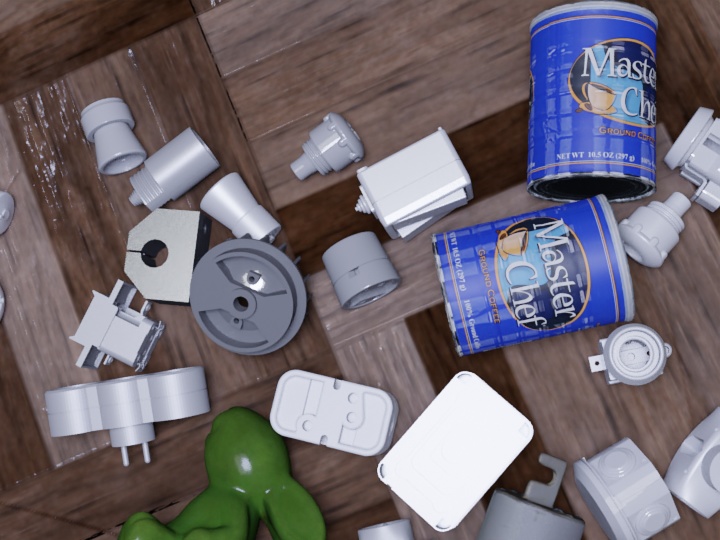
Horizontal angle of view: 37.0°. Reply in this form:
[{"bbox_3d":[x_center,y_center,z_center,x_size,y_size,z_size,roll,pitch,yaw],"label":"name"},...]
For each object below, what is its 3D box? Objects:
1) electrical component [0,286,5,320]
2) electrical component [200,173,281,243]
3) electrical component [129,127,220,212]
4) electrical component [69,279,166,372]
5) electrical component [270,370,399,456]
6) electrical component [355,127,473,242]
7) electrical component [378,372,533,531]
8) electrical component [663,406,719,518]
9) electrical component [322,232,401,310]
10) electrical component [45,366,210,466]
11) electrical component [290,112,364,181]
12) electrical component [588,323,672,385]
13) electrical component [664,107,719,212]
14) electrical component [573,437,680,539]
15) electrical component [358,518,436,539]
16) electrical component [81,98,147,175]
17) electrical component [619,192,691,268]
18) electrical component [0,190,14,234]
[{"bbox_3d":[-0.351,0.029,0.952,0.062,0.048,0.048,-1,81,15],"label":"electrical component"},{"bbox_3d":[-0.100,-0.046,0.929,0.044,0.044,0.065,-44,83,0],"label":"electrical component"},{"bbox_3d":[-0.168,-0.084,0.943,0.081,0.043,0.043,-37,78,1],"label":"electrical component"},{"bbox_3d":[-0.207,0.053,0.928,0.064,0.042,0.081,25,86,10],"label":"electrical component"},{"bbox_3d":[-0.019,0.117,0.881,0.095,0.059,0.053,12,83,10],"label":"electrical component"},{"bbox_3d":[0.043,-0.065,0.899,0.096,0.061,0.061,-27,79,3],"label":"electrical component"},{"bbox_3d":[0.077,0.145,0.864,0.078,0.057,0.113,41,89,12],"label":"electrical component"},{"bbox_3d":[0.278,0.150,0.823,0.043,0.079,0.077,37,88,-4],"label":"electrical component"},{"bbox_3d":[0.000,0.000,0.900,0.055,0.055,0.047,-27,75,3],"label":"electrical component"},{"bbox_3d":[-0.194,0.128,0.909,0.138,0.052,0.073,-9,89,7],"label":"electrical component"},{"bbox_3d":[-0.031,-0.102,0.926,0.062,0.048,0.048,-35,78,9],"label":"electrical component"},{"bbox_3d":[0.217,0.068,0.856,0.066,0.055,0.048,-12,80,6],"label":"electrical component"},{"bbox_3d":[0.285,-0.095,0.872,0.057,0.058,0.078,35,87,9],"label":"electrical component"},{"bbox_3d":[0.204,0.173,0.831,0.051,0.080,0.080,-30,78,-3],"label":"electrical component"},{"bbox_3d":[0.045,0.238,0.861,0.079,0.044,0.077,-14,80,5],"label":"electrical component"},{"bbox_3d":[-0.219,-0.119,0.955,0.045,0.045,0.055,-24,78,4],"label":"electrical component"},{"bbox_3d":[0.243,-0.036,0.876,0.048,0.048,0.062,43,82,12],"label":"electrical component"},{"bbox_3d":[-0.349,-0.058,0.967,0.078,0.040,0.040,15,84,11],"label":"electrical component"}]
